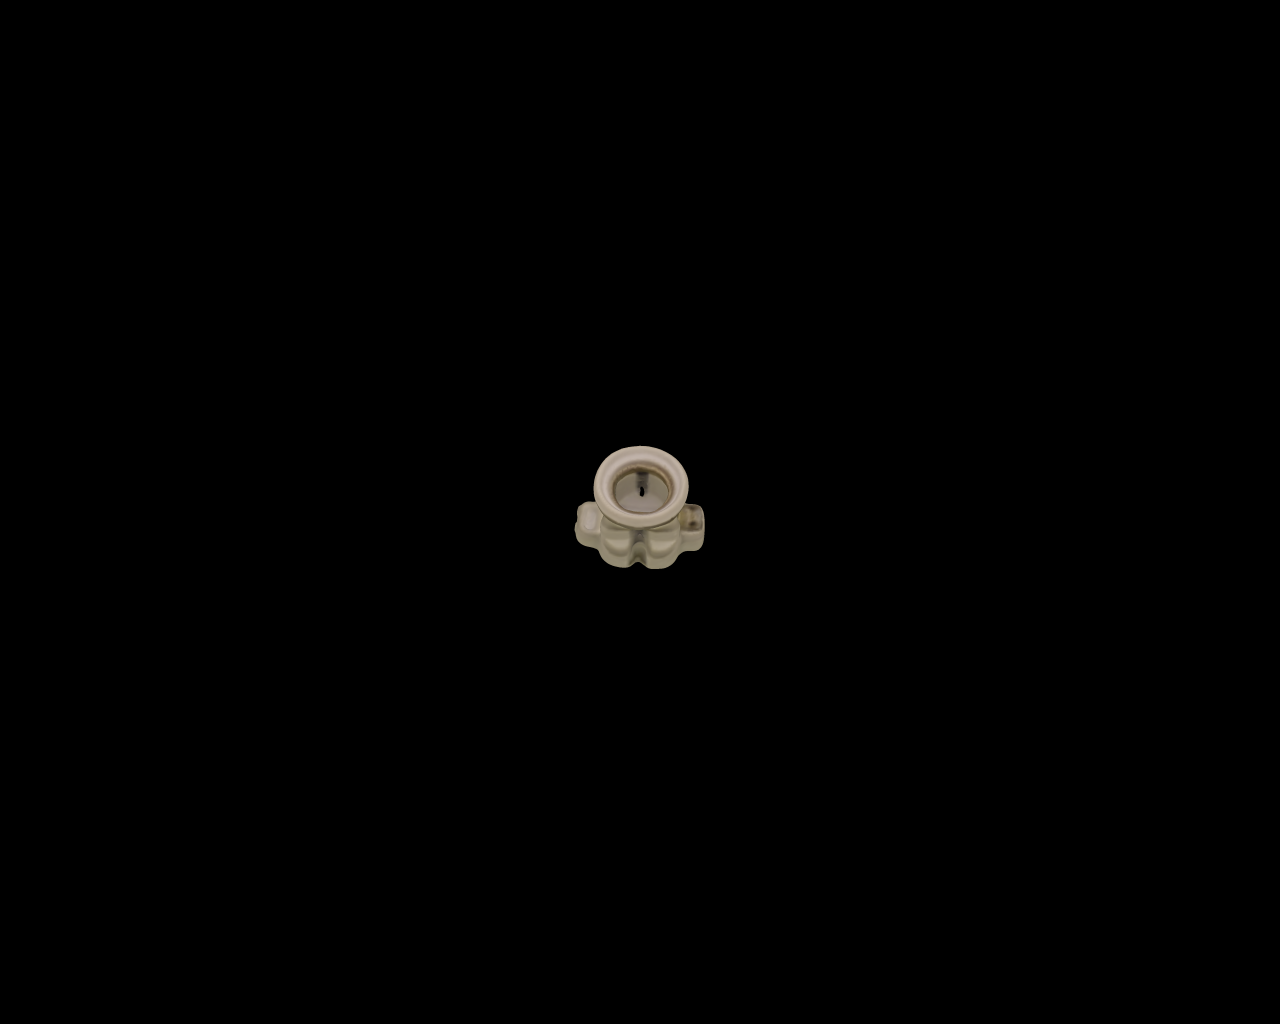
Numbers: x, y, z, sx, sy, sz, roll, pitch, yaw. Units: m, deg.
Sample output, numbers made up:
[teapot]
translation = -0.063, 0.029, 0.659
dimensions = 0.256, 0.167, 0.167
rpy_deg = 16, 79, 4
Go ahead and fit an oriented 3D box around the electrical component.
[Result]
[electrical component]
translation = 0.001, -0.003, 0.650
dimensions = 0.078, 0.058, 0.056
rpy_deg = 3, -34, 2
